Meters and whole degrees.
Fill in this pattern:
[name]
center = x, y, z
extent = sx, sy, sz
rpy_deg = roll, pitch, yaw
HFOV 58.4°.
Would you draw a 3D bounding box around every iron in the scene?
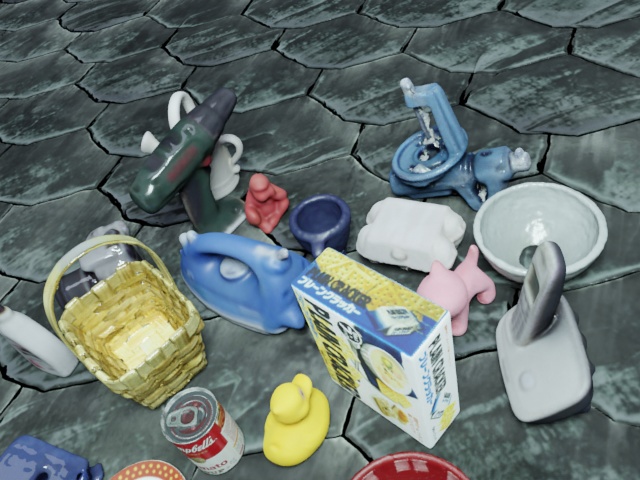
[iron]
center = -0.126, 0.037, 0.826
extent = 0.257, 0.142, 0.119
rpy_deg = 12, 54, 26

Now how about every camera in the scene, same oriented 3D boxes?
[camera]
center = -0.353, 0.048, 0.912
extent = 0.137, 0.101, 0.142
rpy_deg = -28, 47, -8

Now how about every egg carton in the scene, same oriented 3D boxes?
[egg carton]
center = 0.131, -0.004, 0.835
extent = 0.150, 0.069, 0.107
rpy_deg = 10, 53, 25

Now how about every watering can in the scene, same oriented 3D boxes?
[watering can]
center = -0.226, -0.166, 1.002
extent = 0.173, 0.194, 0.100
rpy_deg = -20, 47, -1

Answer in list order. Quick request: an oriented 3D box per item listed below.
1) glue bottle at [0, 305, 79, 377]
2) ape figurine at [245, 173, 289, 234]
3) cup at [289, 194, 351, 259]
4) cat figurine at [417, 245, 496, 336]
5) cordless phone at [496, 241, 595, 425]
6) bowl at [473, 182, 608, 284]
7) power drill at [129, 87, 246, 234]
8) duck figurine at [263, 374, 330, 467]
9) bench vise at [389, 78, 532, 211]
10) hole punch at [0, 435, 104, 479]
[glue bottle]
center = -0.415, 0.133, 0.805
extent = 0.078, 0.173, 0.037
rpy_deg = 7, 52, 23
[ape figurine]
center = -0.093, -0.069, 0.946
extent = 0.078, 0.092, 0.076
rpy_deg = -22, 47, -3
[cup]
center = 0.008, 0.003, 0.848
extent = 0.091, 0.095, 0.117
rpy_deg = -8, 47, 10
[cat figurine]
center = 0.169, 0.061, 0.732
extent = 0.067, 0.118, 0.128
rpy_deg = 27, 61, 34
[cordless phone]
center = 0.247, 0.102, 0.625
extent = 0.094, 0.185, 0.147
rpy_deg = -10, 47, 8
[bowl]
center = 0.294, 0.004, 0.776
extent = 0.167, 0.075, 0.167
rpy_deg = -8, 47, 9
[power drill]
center = -0.189, -0.103, 0.924
extent = 0.075, 0.209, 0.230
rpy_deg = 24, 59, 33
[duck figurine]
center = -0.035, 0.209, 0.682
extent = 0.077, 0.086, 0.105
rpy_deg = 15, 55, 28
[bench vise]
center = 0.196, -0.148, 0.841
extent = 0.207, 0.220, 0.121
rpy_deg = -7, 48, 11
[hole punch]
center = -0.335, 0.301, 0.686
extent = 0.100, 0.091, 0.109
rpy_deg = 5, 51, 21
